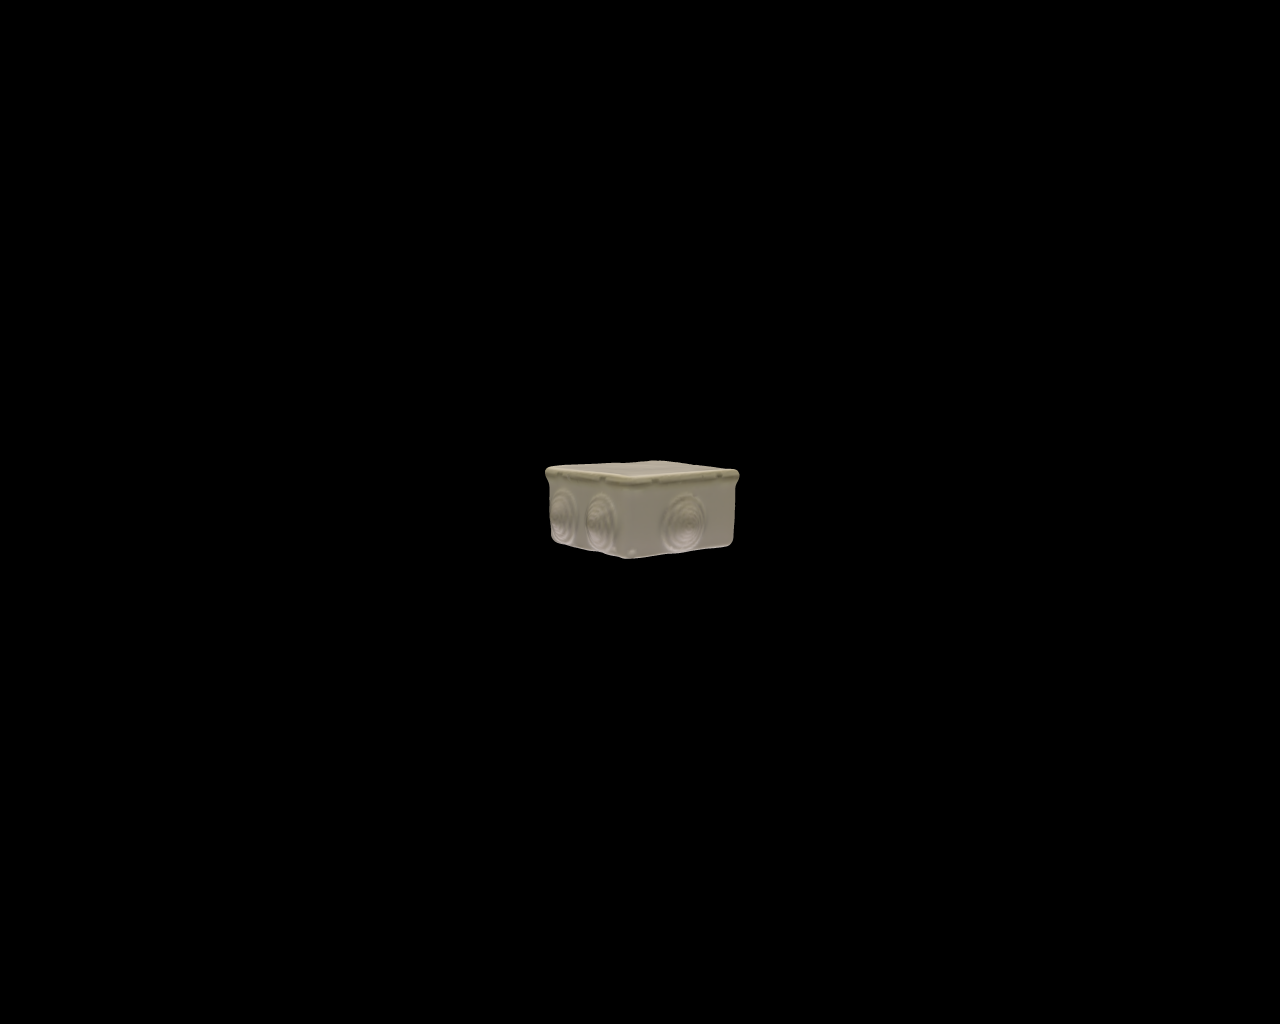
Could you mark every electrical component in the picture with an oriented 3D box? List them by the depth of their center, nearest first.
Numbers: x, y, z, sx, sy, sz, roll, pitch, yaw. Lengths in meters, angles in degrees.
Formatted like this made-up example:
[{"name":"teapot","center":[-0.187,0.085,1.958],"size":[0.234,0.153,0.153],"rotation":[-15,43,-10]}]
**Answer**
[{"name":"electrical component","center":[0.001,-0.003,0.650],"size":[0.100,0.048,0.100],"rotation":[-5,9,-35]}]
